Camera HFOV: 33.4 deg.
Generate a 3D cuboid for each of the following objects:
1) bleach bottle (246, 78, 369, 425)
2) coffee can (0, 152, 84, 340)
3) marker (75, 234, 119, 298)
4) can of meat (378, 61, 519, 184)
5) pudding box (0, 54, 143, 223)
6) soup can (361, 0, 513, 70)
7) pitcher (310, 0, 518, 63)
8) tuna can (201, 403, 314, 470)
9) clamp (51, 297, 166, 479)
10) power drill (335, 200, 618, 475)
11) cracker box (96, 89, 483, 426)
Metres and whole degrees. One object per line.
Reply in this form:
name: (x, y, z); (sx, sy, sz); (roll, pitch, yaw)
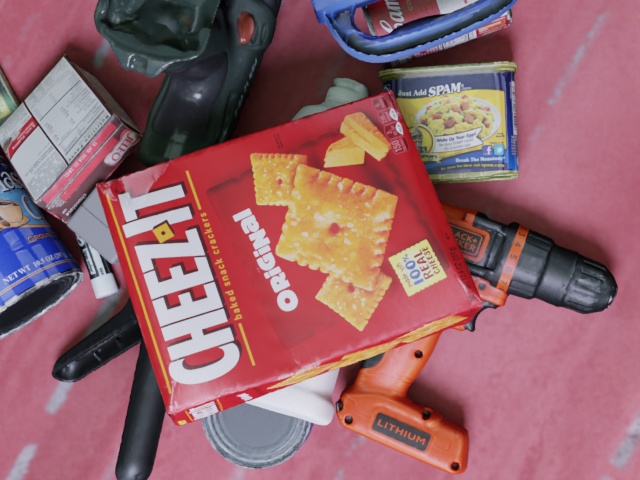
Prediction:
bleach bottle: (-0.005, 0.001, 0.786); (0.103, 0.068, 0.251); (15, 77, 12)
coffee can: (-0.263, -0.003, 0.820); (0.103, 0.102, 0.140); (-36, 84, 6)
marker: (-0.189, -0.013, 0.852); (0.020, 0.020, 0.121); (-21, 86, 7)
can of meat: (0.097, -0.085, 0.792); (0.102, 0.057, 0.084); (-3, 90, 8)
pudding box: (-0.194, -0.079, 0.816); (0.090, 0.039, 0.114); (-46, 48, 4)
soup can: (0.084, -0.174, 0.789); (0.102, 0.068, 0.068); (-19, 86, 7)
pitcher: (0.091, -0.233, 0.714); (0.243, 0.149, 0.145); (-17, 42, 3)
tuna can: (-0.046, 0.130, 0.820); (0.086, 0.033, 0.086); (0, 89, 9)
clamp: (-0.116, 0.065, 0.778); (0.210, 0.036, 0.165); (-54, 40, 10)
power drill: (0.105, 0.072, 0.788); (0.184, 0.057, 0.187); (21, 89, 12)
cracker box: (-0.022, 0.010, 0.712); (0.213, 0.072, 0.164); (-18, 75, -7)
